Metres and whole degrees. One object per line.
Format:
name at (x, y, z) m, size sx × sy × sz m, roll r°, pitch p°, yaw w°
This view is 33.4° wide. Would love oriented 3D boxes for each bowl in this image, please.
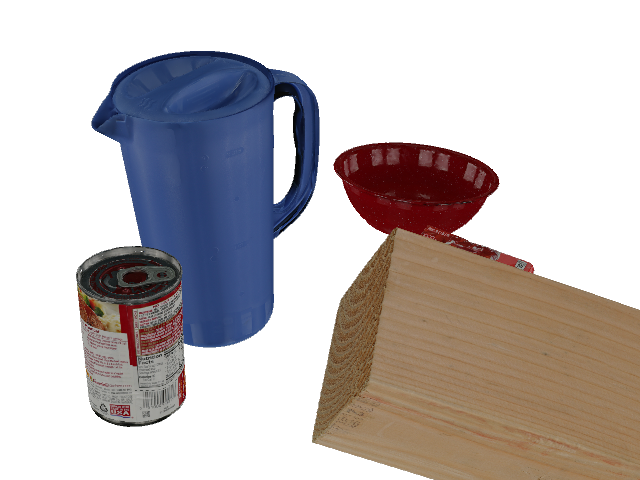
bowl at (0.092, -0.044, 1.048) m, size 0.162 × 0.055 × 0.162 m, roll 4°, pitch 24°, yaw -2°

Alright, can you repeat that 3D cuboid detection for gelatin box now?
gelatin box at (0.101, 0.033, 0.784) m, size 0.089 × 0.030 × 0.073 m, roll 22°, pitch 47°, yaw 21°

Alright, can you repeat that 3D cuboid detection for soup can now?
soup can at (-0.124, 0.064, 0.711) m, size 0.068 × 0.102 × 0.068 m, roll 1°, pitch 29°, yaw -1°

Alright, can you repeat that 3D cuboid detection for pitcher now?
pitcher at (-0.089, -0.033, 0.921) m, size 0.149 × 0.243 × 0.144 m, roll 11°, pitch 37°, yaw 19°

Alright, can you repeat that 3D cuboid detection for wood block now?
wood block at (0.112, 0.081, 0.555) m, size 0.206 × 0.090 × 0.090 m, roll 18°, pitch -33°, yaw -10°
